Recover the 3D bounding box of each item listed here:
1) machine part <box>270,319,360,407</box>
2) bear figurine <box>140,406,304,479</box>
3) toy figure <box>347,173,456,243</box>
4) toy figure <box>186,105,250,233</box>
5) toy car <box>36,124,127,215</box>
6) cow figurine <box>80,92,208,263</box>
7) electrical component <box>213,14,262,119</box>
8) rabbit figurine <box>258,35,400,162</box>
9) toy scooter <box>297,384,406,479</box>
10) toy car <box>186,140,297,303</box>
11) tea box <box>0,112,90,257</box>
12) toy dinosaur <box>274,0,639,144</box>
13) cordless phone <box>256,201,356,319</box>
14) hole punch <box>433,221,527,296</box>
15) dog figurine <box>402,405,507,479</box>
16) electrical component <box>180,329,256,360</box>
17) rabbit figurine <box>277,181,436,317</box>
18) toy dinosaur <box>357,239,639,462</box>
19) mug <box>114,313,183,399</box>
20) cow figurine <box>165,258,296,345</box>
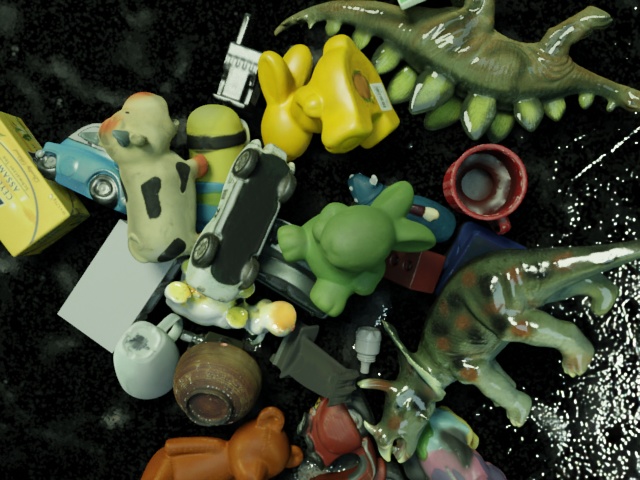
[{"bbox_3d":[-0.009,0.159,0.695,0.139,0.039,0.084,30,88,44],"label":"machine part"},{"bbox_3d":[-0.125,0.307,0.697,0.196,0.132,0.120,-15,116,6],"label":"bear figurine"},{"bbox_3d":[0.102,-0.040,0.688,0.154,0.064,0.058,20,51,-19],"label":"toy figure"},{"bbox_3d":[-0.132,-0.082,0.694,0.082,0.089,0.180,5,93,-2],"label":"toy figure"},{"bbox_3d":[-0.272,-0.096,0.696,0.162,0.109,0.103,26,84,10],"label":"toy car"},{"bbox_3d":[-0.193,-0.068,0.613,0.086,0.127,0.194,8,106,31],"label":"cow figurine"},{"bbox_3d":[-0.093,-0.224,0.697,0.048,0.075,0.119,21,90,1],"label":"electrical component"},{"bbox_3d":[-0.015,-0.162,0.665,0.173,0.122,0.162,-25,99,41],"label":"rabbit figurine"},{"bbox_3d":[0.025,0.288,0.717,0.135,0.075,0.183,-25,96,3],"label":"toy scooter"},{"bbox_3d":[-0.091,-0.025,0.641,0.073,0.056,0.201,31,73,-28],"label":"toy car"},{"bbox_3d":[-0.403,-0.073,0.713,0.098,0.068,0.169,-37,92,2],"label":"tea box"},{"bbox_3d":[0.176,-0.237,0.676,0.472,0.105,0.198,25,97,11],"label":"toy dinosaur"},{"bbox_3d":[-0.002,-0.002,0.709,0.146,0.089,0.184,32,82,-2],"label":"cordless phone"},{"bbox_3d":[0.217,0.047,0.695,0.142,0.092,0.115,24,97,-3],"label":"hole punch"},{"bbox_3d":[0.183,0.314,0.642,0.108,0.219,0.191,-33,92,-1],"label":"dog figurine"},{"bbox_3d":[-0.136,0.156,0.717,0.102,0.045,0.078,13,116,-1],"label":"electrical component"},{"bbox_3d":[0.045,0.009,0.584,0.159,0.170,0.121,-23,86,-7],"label":"rabbit figurine"},{"bbox_3d":[0.197,0.091,0.623,0.192,0.131,0.404,32,114,2],"label":"toy dinosaur"},{"bbox_3d":[-0.214,0.141,0.691,0.081,0.107,0.109,35,61,10],"label":"mug"},{"bbox_3d":[-0.117,0.092,0.706,0.167,0.098,0.068,24,59,-6],"label":"cow figurine"}]
